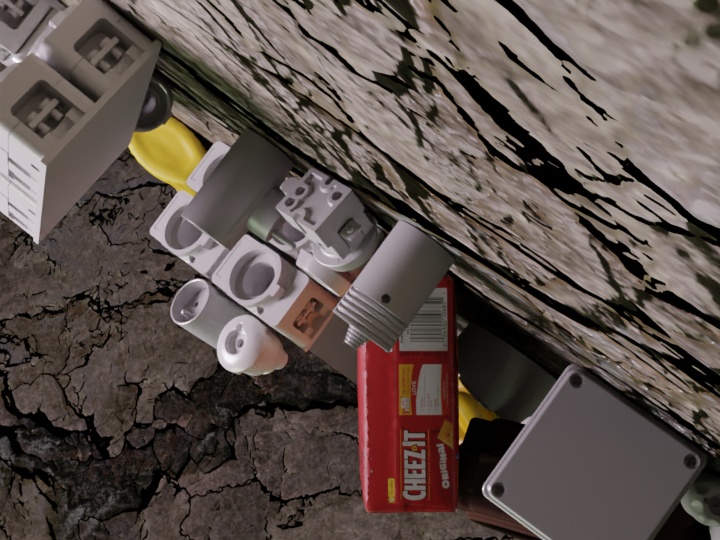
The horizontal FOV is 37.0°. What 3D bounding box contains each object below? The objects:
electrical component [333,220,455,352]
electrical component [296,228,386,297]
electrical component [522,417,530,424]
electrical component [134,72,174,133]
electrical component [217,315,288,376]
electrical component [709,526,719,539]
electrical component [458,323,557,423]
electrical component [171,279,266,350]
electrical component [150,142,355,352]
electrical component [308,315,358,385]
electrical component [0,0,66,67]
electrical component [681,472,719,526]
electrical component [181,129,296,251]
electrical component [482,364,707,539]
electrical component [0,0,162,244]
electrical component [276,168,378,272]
[{"bbox_3d":[0.018,0.014,0.667,0.043,0.081,0.043,36,176,3],"label":"electrical component"},{"bbox_3d":[-0.015,-0.014,0.797,0.066,0.055,0.048,35,176,16],"label":"electrical component"},{"bbox_3d":[0.166,0.131,1.050,0.043,0.043,0.081,34,176,31],"label":"electrical component"},{"bbox_3d":[-0.171,-0.133,0.827,0.066,0.048,0.055,36,-177,-30],"label":"electrical component"},{"bbox_3d":[-0.084,0.067,0.892,0.048,0.048,0.062,33,-178,37],"label":"electrical component"},{"bbox_3d":[0.282,0.195,0.804,0.048,0.048,0.062,37,-177,-14],"label":"electrical component"},{"bbox_3d":[0.123,0.089,0.942,0.099,0.064,0.099,47,-175,-5],"label":"electrical component"},{"bbox_3d":[-0.132,0.037,0.940,0.079,0.043,0.077,33,175,47],"label":"electrical component"},{"bbox_3d":[-0.088,-0.027,0.920,0.186,0.105,0.060,33,175,38],"label":"electrical component"},{"bbox_3d":[-0.031,0.024,1.035,0.186,0.105,0.060,38,176,-22],"label":"electrical component"},{"bbox_3d":[-0.249,-0.176,0.864,0.150,0.061,0.089,38,176,-29],"label":"electrical component"},{"bbox_3d":[0.248,0.163,0.779,0.035,0.035,0.061,36,179,-3],"label":"electrical component"},{"bbox_3d":[-0.072,-0.046,0.756,0.079,0.077,0.043,36,176,5],"label":"electrical component"},{"bbox_3d":[0.157,0.138,0.730,0.109,0.108,0.056,36,179,10],"label":"electrical component"},{"bbox_3d":[-0.201,-0.097,0.717,0.060,0.105,0.186,39,159,-6],"label":"electrical component"},{"bbox_3d":[-0.018,-0.031,0.715,0.066,0.048,0.055,33,167,43],"label":"electrical component"}]
